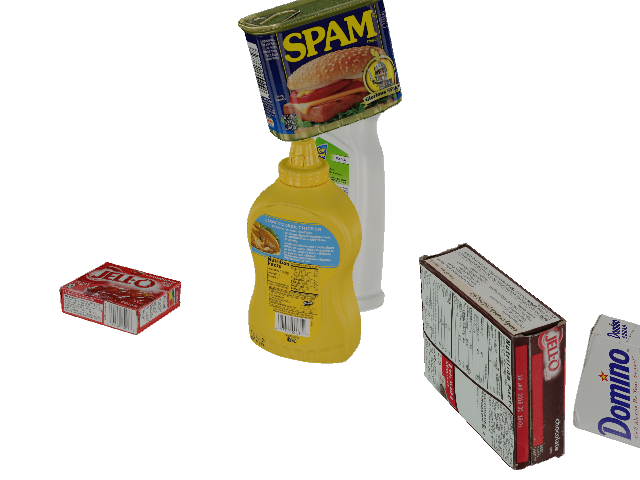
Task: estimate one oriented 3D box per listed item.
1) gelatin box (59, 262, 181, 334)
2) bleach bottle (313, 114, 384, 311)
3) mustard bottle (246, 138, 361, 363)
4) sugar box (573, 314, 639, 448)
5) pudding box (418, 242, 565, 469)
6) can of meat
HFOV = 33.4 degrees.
[{"bbox_3d":[-0.188,0.052,1.005,0.089,0.030,0.073,14,24,23],"label":"gelatin box"},{"bbox_3d":[0.030,-0.057,1.135,0.103,0.251,0.067,16,16,37],"label":"bleach bottle"},{"bbox_3d":[-0.014,0.006,0.888,0.096,0.192,0.058,11,28,22],"label":"mustard bottle"},{"bbox_3d":[0.295,0.129,0.844,0.176,0.093,0.048,14,26,21],"label":"sugar box"},{"bbox_3d":[0.099,0.065,0.624,0.039,0.090,0.114,-15,27,-20],"label":"pudding box"},{"bbox_3d":[0.003,-0.125,0.748,0.102,0.084,0.057,-20,24,-16],"label":"can of meat"}]
